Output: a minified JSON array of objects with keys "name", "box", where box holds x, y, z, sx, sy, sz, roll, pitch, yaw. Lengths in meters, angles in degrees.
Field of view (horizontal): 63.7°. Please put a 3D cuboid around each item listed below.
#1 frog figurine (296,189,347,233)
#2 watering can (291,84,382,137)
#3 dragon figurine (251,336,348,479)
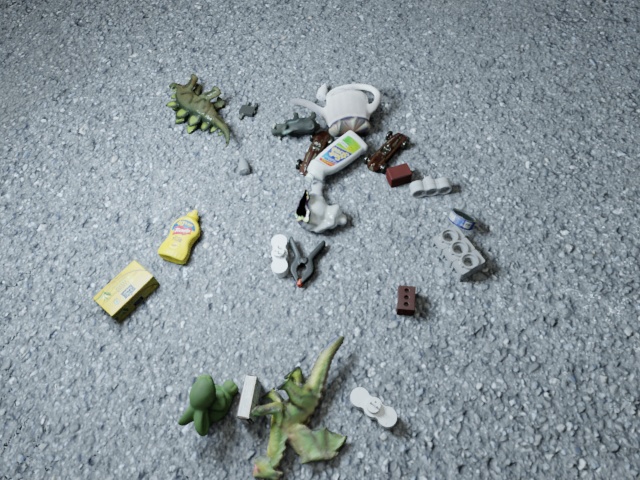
[{"name":"frog figurine","box":[0.005,-0.086,1.712,0.159,0.120,0.141,14,44,-30]},{"name":"watering can","box":[0.061,-0.482,1.931,0.347,0.102,0.229,-9,61,10]},{"name":"dragon figurine","box":[-0.028,0.471,1.384,0.413,0.120,0.244,-36,81,-15]}]
